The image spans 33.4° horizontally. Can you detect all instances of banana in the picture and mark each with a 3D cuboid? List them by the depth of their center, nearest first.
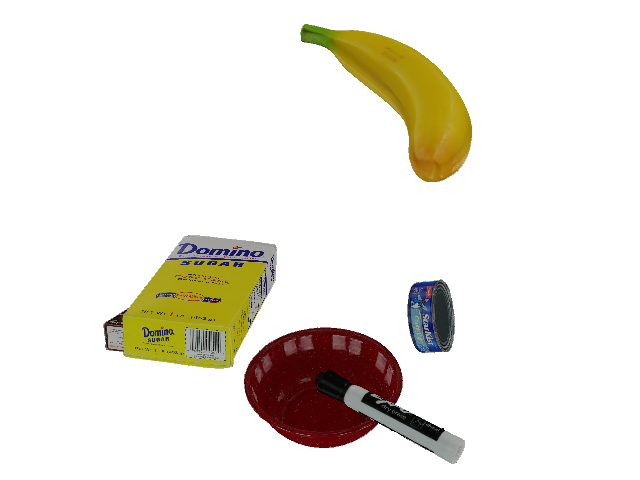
[{"bbox_3d":[0.051,-0.085,0.650,0.069,0.037,0.198,-10,34,-19],"label":"banana"}]

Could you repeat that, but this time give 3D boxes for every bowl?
[{"bbox_3d":[0.004,0.161,1.097,0.162,0.055,0.162,-2,35,1],"label":"bowl"}]

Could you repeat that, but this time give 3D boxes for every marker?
[{"bbox_3d":[0.048,0.125,0.773,0.121,0.020,0.020,25,11,25],"label":"marker"}]

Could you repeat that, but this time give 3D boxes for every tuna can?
[{"bbox_3d":[0.131,0.090,1.264,0.034,0.086,0.086,-6,-2,22],"label":"tuna can"}]

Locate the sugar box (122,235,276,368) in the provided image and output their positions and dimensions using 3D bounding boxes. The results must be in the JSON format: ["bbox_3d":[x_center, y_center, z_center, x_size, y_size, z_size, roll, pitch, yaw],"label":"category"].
[{"bbox_3d":[-0.101,0.048,0.937,0.093,0.048,0.176,6,26,8],"label":"sugar box"}]

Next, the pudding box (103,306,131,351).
[{"bbox_3d":[-0.190,0.107,1.285,0.114,0.039,0.090,2,14,18],"label":"pudding box"}]
